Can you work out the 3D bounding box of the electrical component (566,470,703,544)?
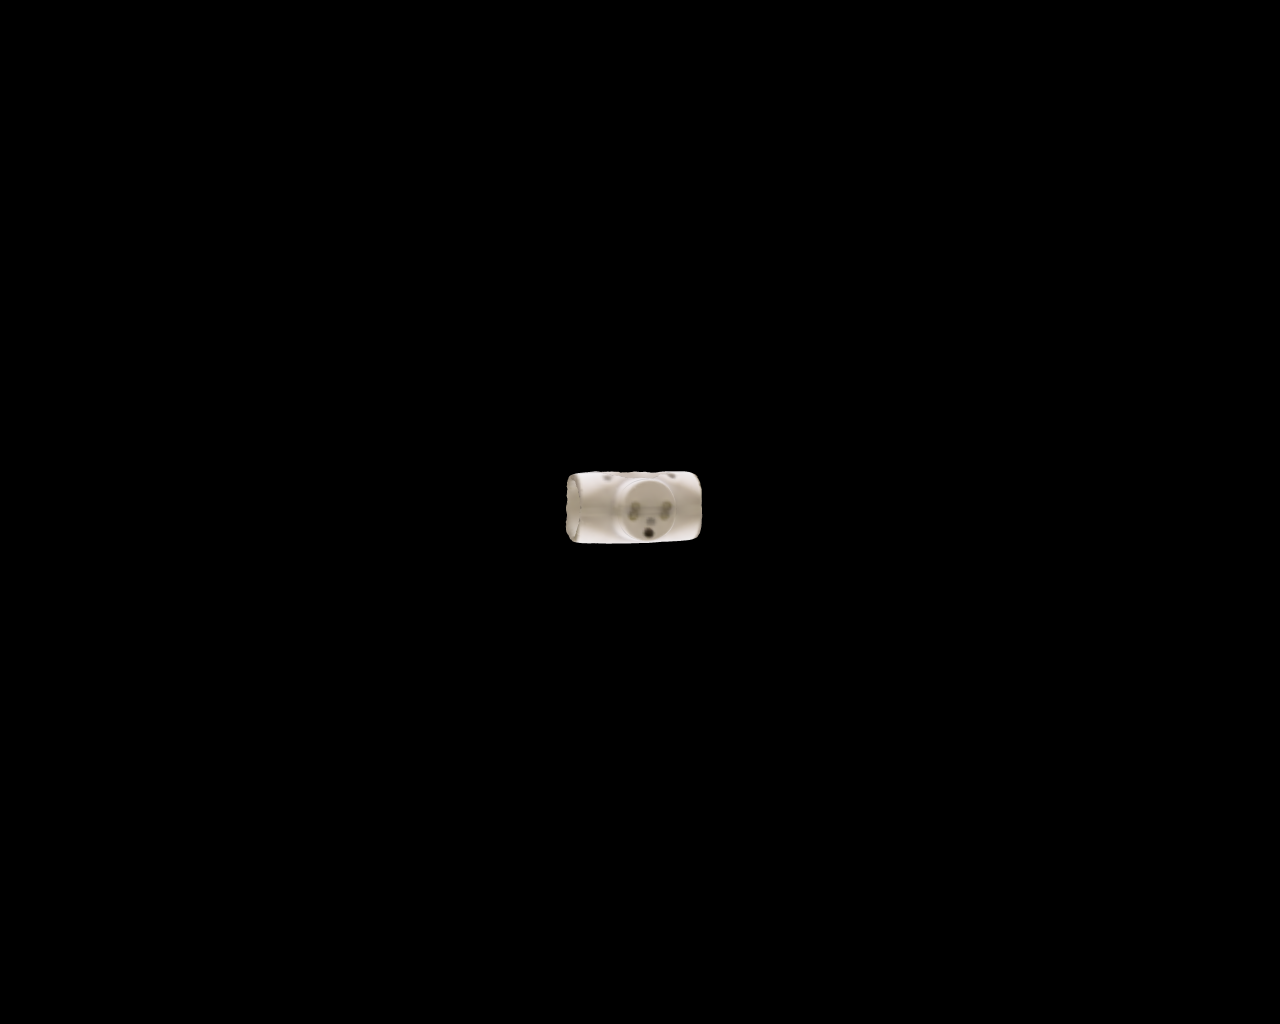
[{"bbox_3d":[0.001,-0.003,0.650,0.077,0.044,0.079,-1,4,-15],"label":"electrical component"}]
